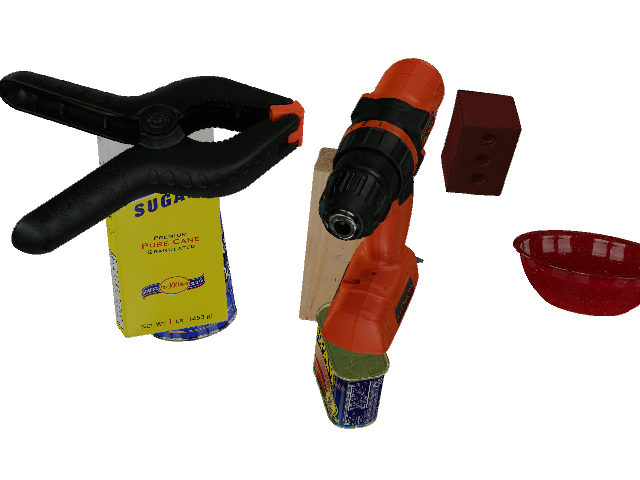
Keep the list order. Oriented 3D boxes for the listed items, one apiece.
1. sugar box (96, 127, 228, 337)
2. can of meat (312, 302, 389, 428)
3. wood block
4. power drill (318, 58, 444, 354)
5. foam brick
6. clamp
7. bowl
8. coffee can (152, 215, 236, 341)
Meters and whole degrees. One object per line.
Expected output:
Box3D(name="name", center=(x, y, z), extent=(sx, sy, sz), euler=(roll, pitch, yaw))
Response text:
Box3D(name="sugar box", center=(-0.132, -0.013, 0.897), extent=(0.093, 0.176, 0.048), euler=(-9, 18, -20))
Box3D(name="can of meat", center=(0.028, 0.126, 1.070), extent=(0.057, 0.084, 0.102), euler=(-6, 44, -12))
Box3D(name="wood block", center=(0.029, -0.004, 1.367), extent=(0.090, 0.206, 0.090), euler=(8, 25, 3))
Box3D(name="power drill", center=(0.039, -0.011, 0.746), extent=(0.057, 0.188, 0.184), euler=(16, 42, 13))
Box3D(name="foam brick", center=(0.142, -0.087, 0.955), extent=(0.053, 0.078, 0.051), euler=(4, 42, -5))
Box3D(name="clamp", center=(-0.098, -0.061, 0.593), extent=(0.171, 0.120, 0.039), euler=(-15, -27, -18))
Box3D(name="bowl", center=(0.276, 0.037, 1.098), extent=(0.162, 0.055, 0.162), euler=(4, 17, -2))
Box3D(name="coffee can", center=(-0.150, 0.023, 1.150), extent=(0.103, 0.140, 0.103), euler=(-5, 26, 2))
